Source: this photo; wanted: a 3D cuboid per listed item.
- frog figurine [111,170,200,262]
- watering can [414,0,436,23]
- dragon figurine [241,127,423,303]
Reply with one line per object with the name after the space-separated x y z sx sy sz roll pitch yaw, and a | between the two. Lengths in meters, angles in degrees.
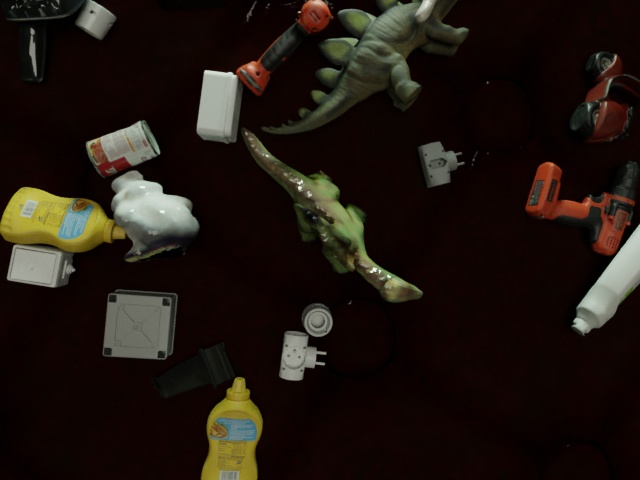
-0.281 -0.050 0.873 0.138 0.121 0.160 -11 80 -37 | frog figurine
0.226 -0.540 0.915 0.352 0.103 0.224 -43 93 -24 | watering can
0.003 -0.042 0.835 0.409 0.243 0.122 43 92 -5 | dragon figurine
